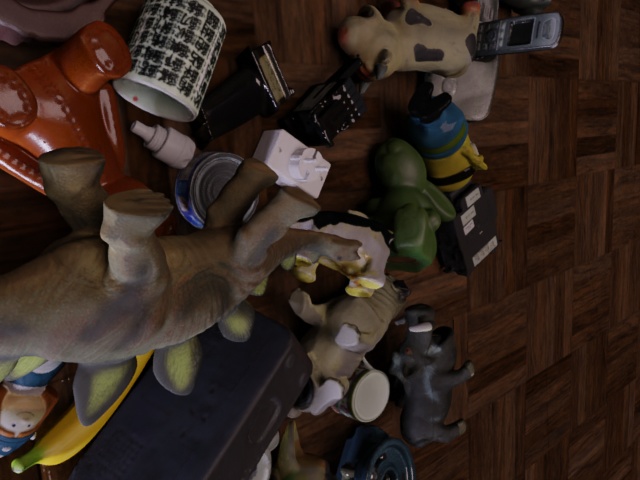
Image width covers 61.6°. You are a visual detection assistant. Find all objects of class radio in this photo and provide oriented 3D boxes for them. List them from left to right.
[{"bbox_3d":[-0.115,0.171,0.515,0.229,0.131,0.073,-57,144,-25],"label":"radio"}]

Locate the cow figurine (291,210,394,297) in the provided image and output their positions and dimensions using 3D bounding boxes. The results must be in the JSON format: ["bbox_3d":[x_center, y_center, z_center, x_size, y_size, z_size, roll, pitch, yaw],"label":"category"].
[{"bbox_3d":[-0.002,-0.003,0.613,0.167,0.068,0.098,18,66,0],"label":"cow figurine"}]

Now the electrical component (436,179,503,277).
[{"bbox_3d":[0.229,-0.027,0.851,0.115,0.058,0.134,-35,117,-34],"label":"electrical component"}]

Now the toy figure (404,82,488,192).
[{"bbox_3d":[0.167,-0.138,0.753,0.180,0.089,0.082,40,30,-52],"label":"toy figure"}]

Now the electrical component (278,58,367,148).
[{"bbox_3d":[0.014,-0.162,0.640,0.119,0.075,0.047,-51,124,-27],"label":"electrical component"}]

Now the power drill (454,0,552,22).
[{"bbox_3d":[0.280,-0.431,0.828,0.207,0.086,0.231,-12,105,-43],"label":"power drill"}]

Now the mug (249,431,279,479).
[{"bbox_3d":[-0.091,0.225,0.577,0.109,0.107,0.080,2,96,-39],"label":"mug"}]

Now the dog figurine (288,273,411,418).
[{"bbox_3d":[0.033,0.129,0.688,0.190,0.121,0.172,-6,134,-57],"label":"dog figurine"}]

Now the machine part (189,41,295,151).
[{"bbox_3d":[-0.086,-0.153,0.579,0.139,0.039,0.084,-47,131,-28],"label":"machine part"}]

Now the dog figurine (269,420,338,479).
[{"bbox_3d":[-0.080,0.312,0.600,0.108,0.192,0.219,95,9,-51],"label":"dog figurine"}]

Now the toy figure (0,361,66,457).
[{"bbox_3d":[-0.251,0.114,0.459,0.064,0.058,0.154,17,85,-14],"label":"toy figure"}]

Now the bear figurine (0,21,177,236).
[{"bbox_3d":[-0.187,-0.055,0.447,0.120,0.132,0.195,-39,113,-32],"label":"bear figurine"}]

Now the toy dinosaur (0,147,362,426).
[{"bbox_3d":[-0.153,0.040,0.399,0.471,0.105,0.198,-4,121,-37],"label":"toy dinosaur"}]

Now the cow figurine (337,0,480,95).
[{"bbox_3d":[0.113,-0.252,0.695,0.195,0.085,0.127,2,85,-22],"label":"cow figurine"}]

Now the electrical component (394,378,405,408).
[{"bbox_3d":[0.145,0.206,0.806,0.045,0.078,0.102,18,77,-12],"label":"electrical component"}]

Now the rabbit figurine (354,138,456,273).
[{"bbox_3d":[0.118,-0.050,0.720,0.159,0.121,0.170,21,67,-44],"label":"rabbit figurine"}]

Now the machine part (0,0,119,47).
[{"bbox_3d":[-0.234,-0.246,0.427,0.179,0.056,0.179,-5,97,-40],"label":"machine part"}]

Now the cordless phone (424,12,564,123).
[{"bbox_3d":[0.242,-0.239,0.751,0.088,0.184,0.146,11,88,-46],"label":"cordless phone"}]

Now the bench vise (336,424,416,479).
[{"bbox_3d":[0.083,0.343,0.668,0.128,0.241,0.224,58,44,-26],"label":"bench vise"}]

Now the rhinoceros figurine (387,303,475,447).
[{"bbox_3d":[0.143,0.180,0.727,0.112,0.073,0.190,-1,95,-12],"label":"rhinoceros figurine"}]
